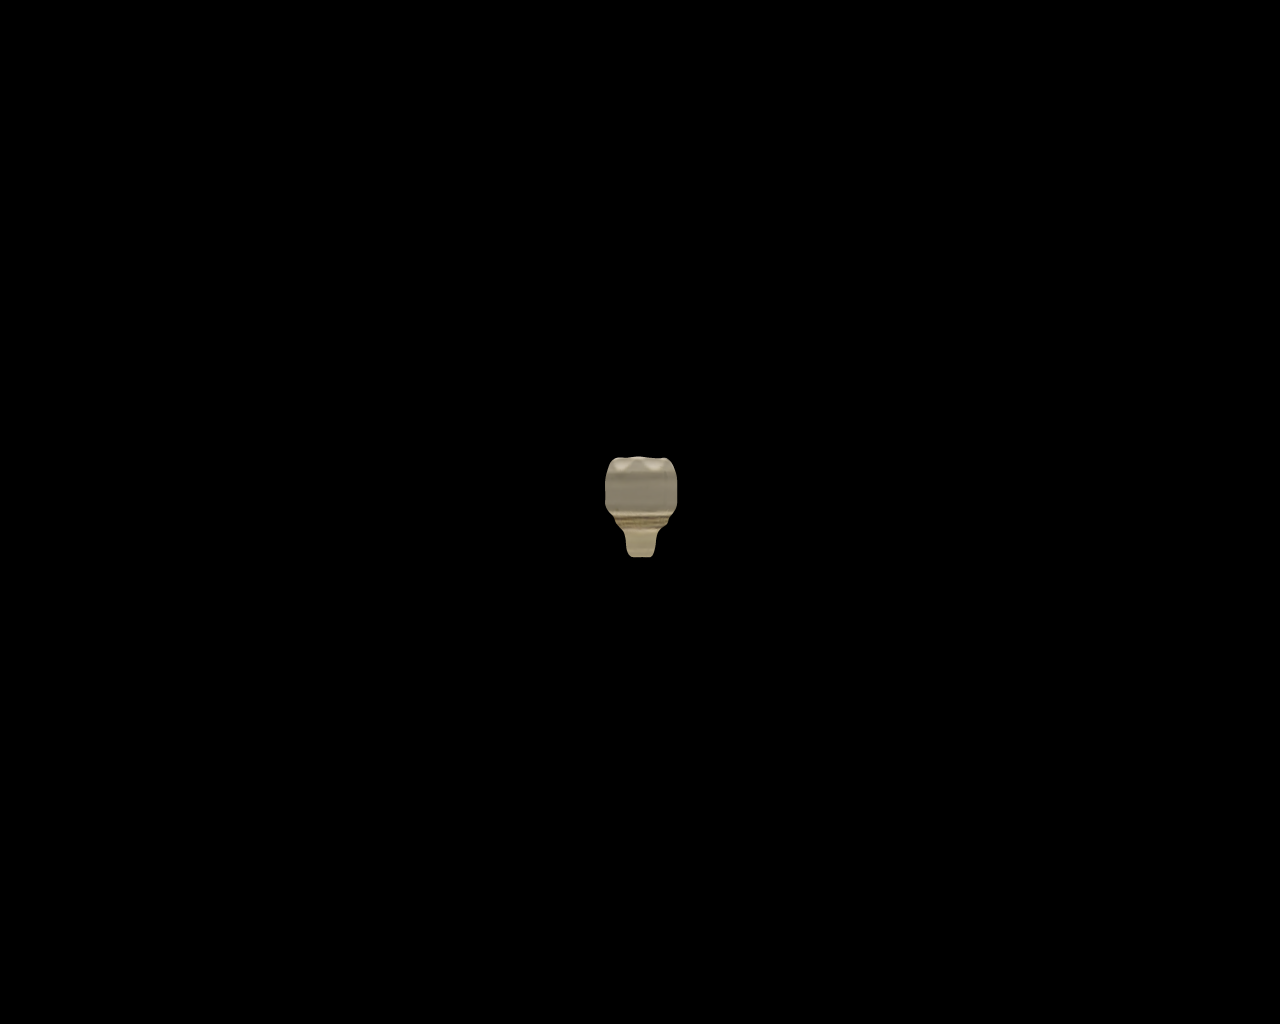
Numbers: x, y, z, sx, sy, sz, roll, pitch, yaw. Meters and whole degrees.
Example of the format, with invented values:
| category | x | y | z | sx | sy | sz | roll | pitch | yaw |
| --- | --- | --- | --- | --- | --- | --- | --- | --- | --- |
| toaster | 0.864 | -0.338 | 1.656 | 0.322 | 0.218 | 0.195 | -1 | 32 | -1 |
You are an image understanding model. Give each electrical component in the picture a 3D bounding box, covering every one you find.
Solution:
| category | x | y | z | sx | sy | sz | roll | pitch | yaw |
| --- | --- | --- | --- | --- | --- | --- | --- | --- | --- |
| electrical component | 0.001 | -0.003 | 0.650 | 0.043 | 0.062 | 0.043 | 0 | 0 | 0 |
